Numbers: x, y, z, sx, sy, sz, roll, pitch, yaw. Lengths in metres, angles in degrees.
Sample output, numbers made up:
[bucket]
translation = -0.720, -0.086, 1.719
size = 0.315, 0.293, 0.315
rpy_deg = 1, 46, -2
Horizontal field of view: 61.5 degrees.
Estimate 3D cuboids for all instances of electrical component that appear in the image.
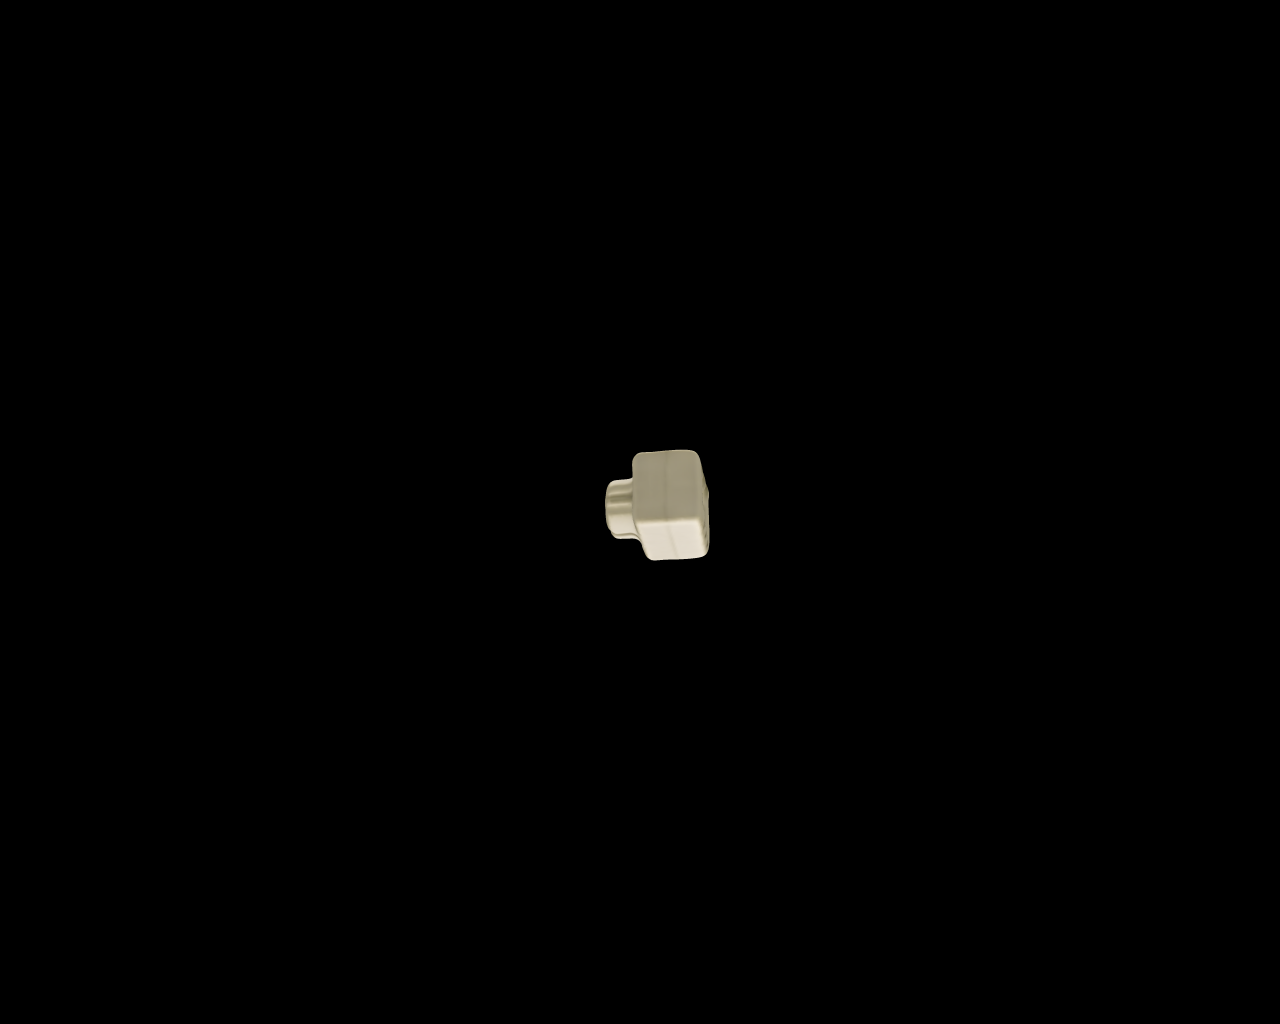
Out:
[electrical component]
translation = 0.001, -0.003, 0.650
size = 0.077, 0.047, 0.065
rpy_deg = -3, -22, 7
